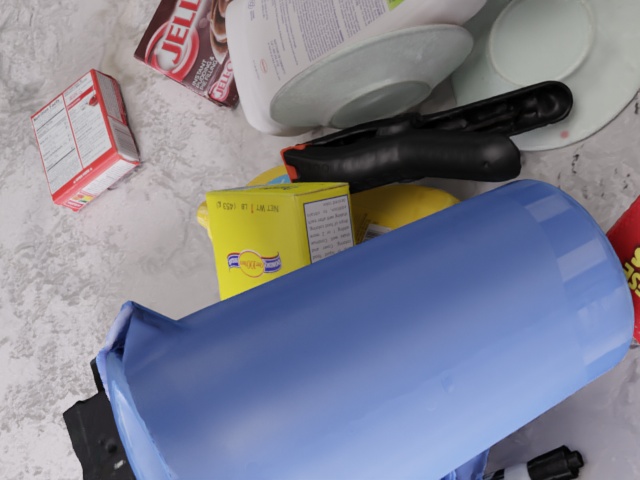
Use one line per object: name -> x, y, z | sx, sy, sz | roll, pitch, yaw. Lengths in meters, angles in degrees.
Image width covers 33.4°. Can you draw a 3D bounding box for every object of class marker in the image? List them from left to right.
marker -> 0.091, 0.142, 0.598 | 0.121, 0.020, 0.020 | -27, 63, 25

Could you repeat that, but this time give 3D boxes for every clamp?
clamp -> 0.060, -0.057, 0.615 | 0.172, 0.120, 0.039 | -1, 107, 38

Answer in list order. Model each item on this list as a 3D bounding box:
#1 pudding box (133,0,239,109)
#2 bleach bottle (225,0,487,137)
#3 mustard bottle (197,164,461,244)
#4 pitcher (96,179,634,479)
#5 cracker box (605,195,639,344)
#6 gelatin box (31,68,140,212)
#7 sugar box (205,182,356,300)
pudding box -> -0.077, -0.164, 0.787 | 0.090, 0.039, 0.113 | 31, 94, 36
bleach bottle -> 0.049, -0.150, 0.641 | 0.251, 0.067, 0.102 | -21, 79, 42
mustard bottle -> -0.004, 0.001, 0.678 | 0.192, 0.058, 0.096 | 15, 84, 35
pitcher -> 0.029, 0.073, 0.517 | 0.242, 0.149, 0.145 | -25, 62, -17
cracker box -> 0.237, -0.001, 0.464 | 0.164, 0.071, 0.214 | 59, 137, 31
gelatin box -> -0.185, -0.079, 0.839 | 0.073, 0.030, 0.089 | -34, 60, 23
sugar box -> -0.016, 0.056, 0.615 | 0.094, 0.048, 0.176 | 4, 102, 53
